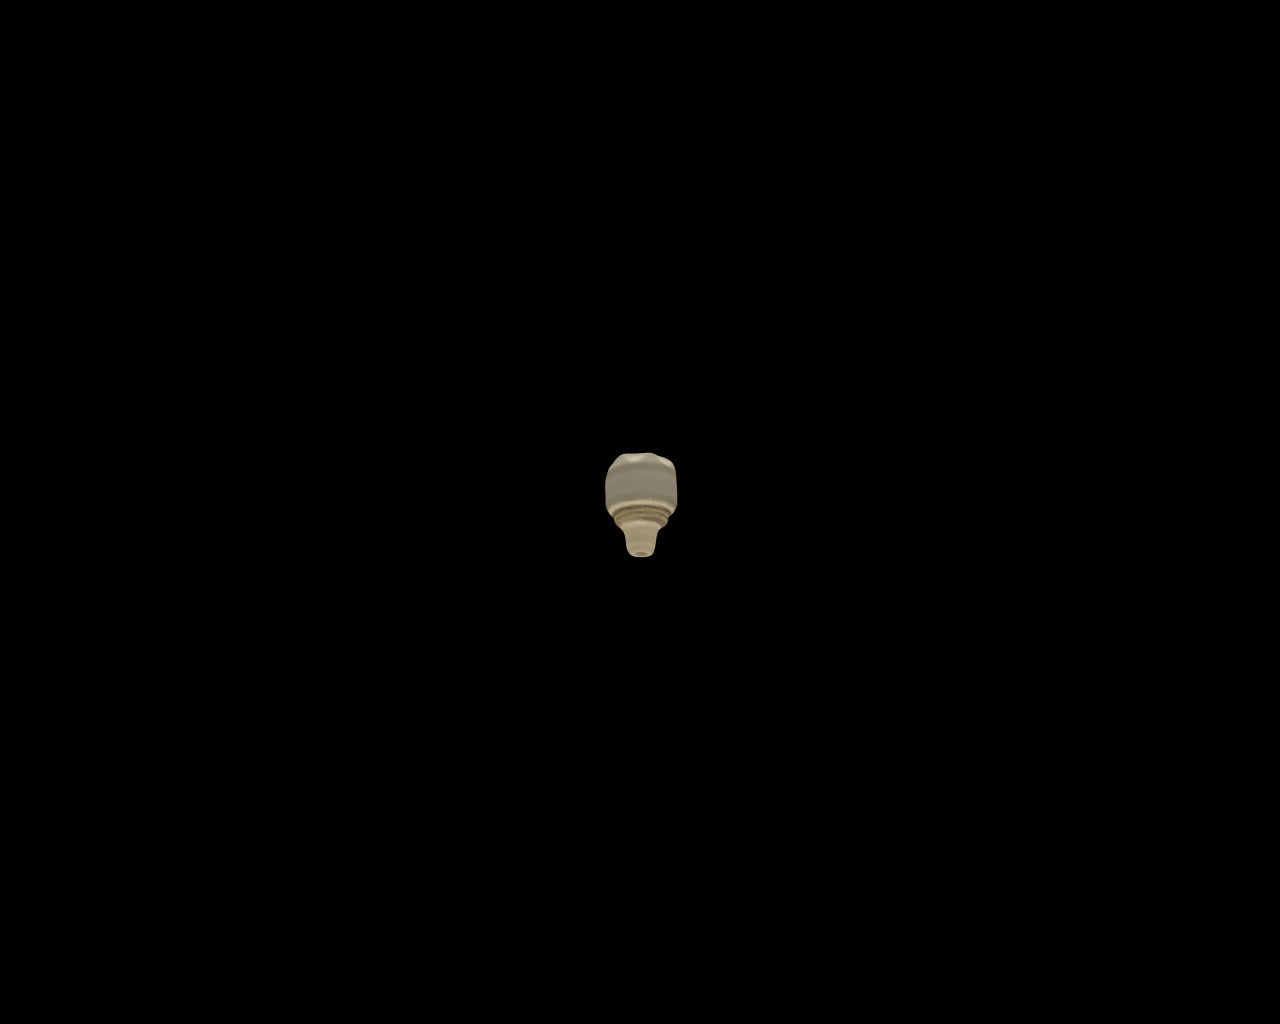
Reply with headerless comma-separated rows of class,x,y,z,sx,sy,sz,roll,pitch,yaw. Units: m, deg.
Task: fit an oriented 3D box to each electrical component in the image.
electrical component,0.001,-0.003,0.650,0.043,0.062,0.043,0,-20,0
